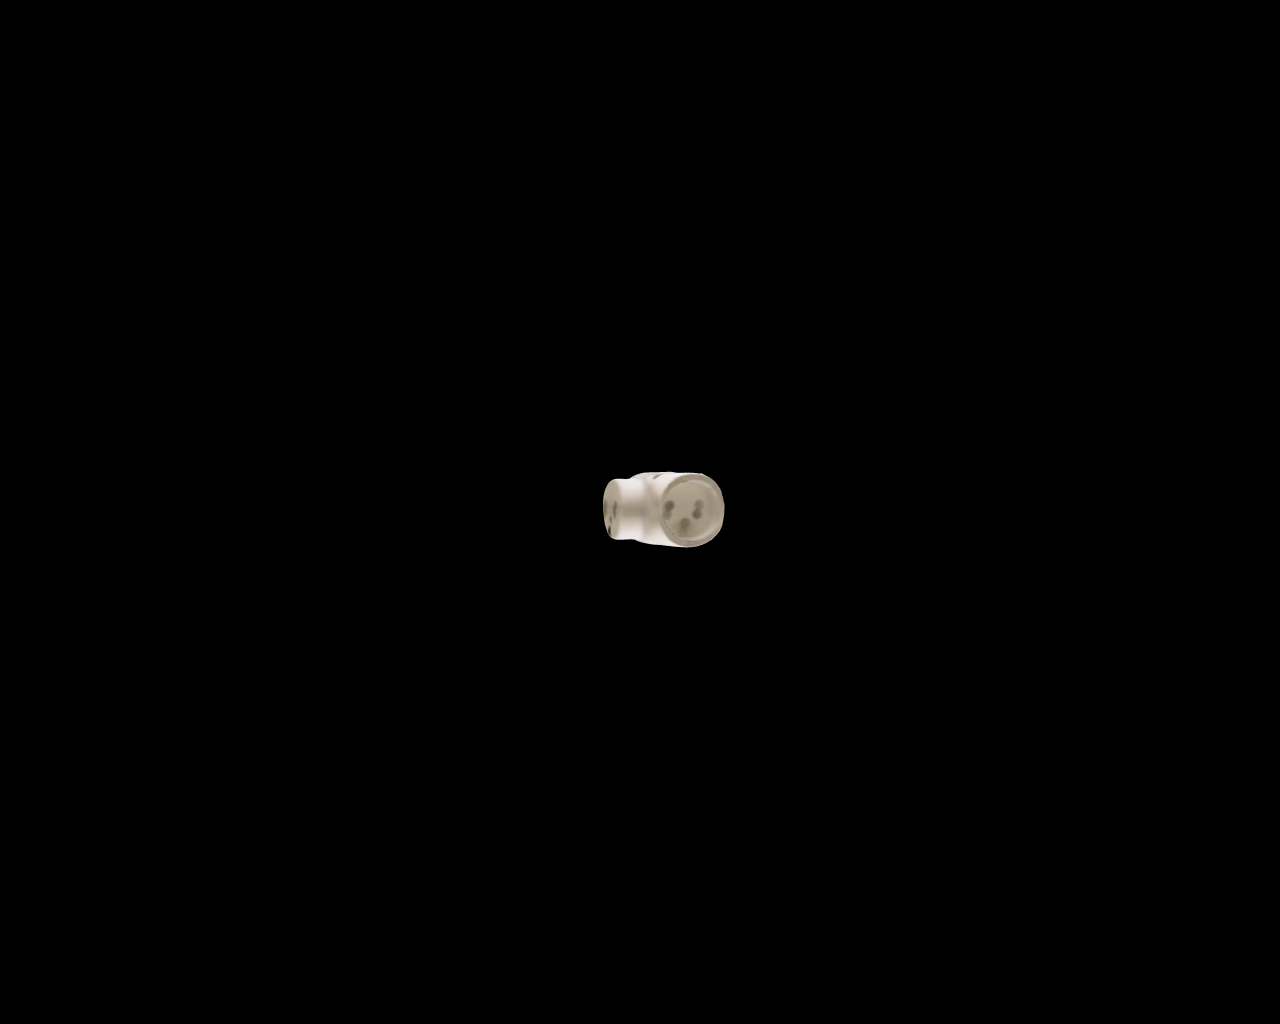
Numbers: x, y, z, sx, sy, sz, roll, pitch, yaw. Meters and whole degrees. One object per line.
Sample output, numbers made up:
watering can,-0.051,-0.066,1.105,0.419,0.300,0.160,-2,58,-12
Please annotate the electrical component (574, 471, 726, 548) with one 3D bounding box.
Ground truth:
electrical component,0.001,-0.003,0.650,0.079,0.044,0.077,-1,3,-19
